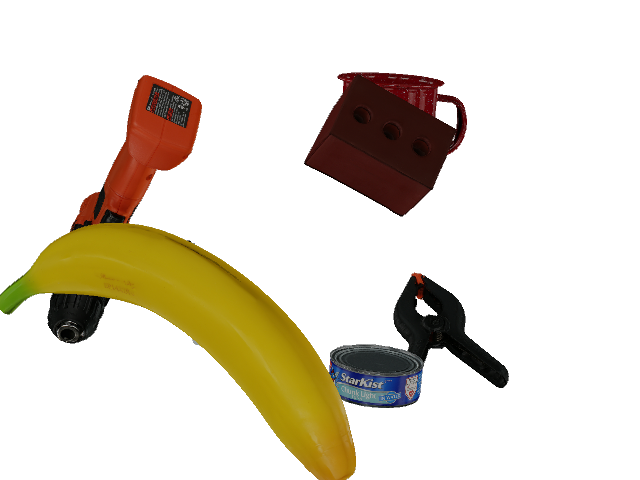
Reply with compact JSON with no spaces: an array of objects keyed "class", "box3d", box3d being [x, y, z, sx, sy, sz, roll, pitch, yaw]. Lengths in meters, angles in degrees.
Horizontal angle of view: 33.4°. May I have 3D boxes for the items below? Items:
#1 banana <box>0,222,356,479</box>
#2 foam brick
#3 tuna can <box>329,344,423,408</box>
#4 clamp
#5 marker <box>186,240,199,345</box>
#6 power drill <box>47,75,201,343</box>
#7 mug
[{"class":"banana","box3d":[-0.060,0.038,0.494,0.198,0.070,0.037,24,13,22]},{"class":"foam brick","box3d":[0.039,-0.062,0.706,0.078,0.053,0.051,28,-25,-7]},{"class":"tuna can","box3d":[0.050,0.123,0.970,0.086,0.034,0.086,5,11,-1]},{"class":"clamp","box3d":[0.135,0.104,1.162,0.120,0.171,0.039,3,-45,-6]},{"class":"marker","box3d":[-0.133,0.055,1.122,0.020,0.121,0.020,-4,28,2]},{"class":"power drill","box3d":[-0.165,-0.028,0.871,0.057,0.188,0.184,25,31,-18]},{"class":"mug","box3d":[0.071,-0.102,0.939,0.117,0.081,0.093,1,15,-8]}]
